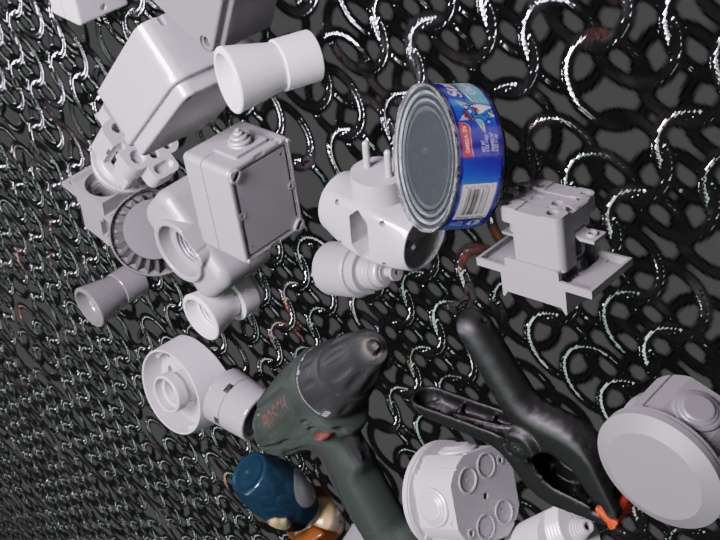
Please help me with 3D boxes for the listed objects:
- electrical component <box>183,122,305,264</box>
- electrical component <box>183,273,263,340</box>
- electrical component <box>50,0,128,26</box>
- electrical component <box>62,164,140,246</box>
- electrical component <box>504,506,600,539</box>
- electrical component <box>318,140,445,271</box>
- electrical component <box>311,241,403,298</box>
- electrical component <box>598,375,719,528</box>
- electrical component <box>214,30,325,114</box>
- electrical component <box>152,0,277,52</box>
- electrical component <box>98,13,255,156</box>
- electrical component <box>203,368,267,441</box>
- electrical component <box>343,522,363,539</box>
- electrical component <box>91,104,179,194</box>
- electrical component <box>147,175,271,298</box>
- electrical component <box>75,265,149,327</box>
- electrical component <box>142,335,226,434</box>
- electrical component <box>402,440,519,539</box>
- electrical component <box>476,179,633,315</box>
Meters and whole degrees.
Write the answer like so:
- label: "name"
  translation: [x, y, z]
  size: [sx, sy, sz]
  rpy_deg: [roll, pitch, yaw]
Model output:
- label: "electrical component"
  translation: [-0.089, -0.065, 0.799]
  size: [0.061, 0.062, 0.096]
  rpy_deg: [24, 137, 37]
- label: "electrical component"
  translation: [-0.117, 0.027, 0.921]
  size: [0.045, 0.055, 0.045]
  rpy_deg: [31, 140, 30]
- label: "electrical component"
  translation: [-0.199, -0.227, 0.800]
  size: [0.076, 0.047, 0.083]
  rpy_deg: [29, 140, 35]
- label: "electrical component"
  translation: [-0.233, -0.061, 0.998]
  size: [0.081, 0.042, 0.063]
  rpy_deg: [36, 144, 26]
- label: "electrical component"
  translation: [0.140, 0.191, 0.764]
  size: [0.043, 0.043, 0.081]
  rpy_deg: [50, 146, 6]
- label: "electrical component"
  translation: [0.013, -0.048, 0.706]
  size: [0.077, 0.043, 0.079]
  rpy_deg: [27, 138, 35]
- label: "electrical component"
  translation: [0.000, 0.000, 0.767]
  size: [0.078, 0.040, 0.040]
  rpy_deg: [4, 122, 49]
- label: "electrical component"
  translation: [0.184, 0.105, 0.626]
  size: [0.080, 0.051, 0.080]
  rpy_deg: [31, 140, 30]
- label: "electrical component"
  translation: [-0.056, -0.131, 0.696]
  size: [0.044, 0.065, 0.044]
  rpy_deg: [53, 155, 39]
- label: "electrical component"
  translation: [-0.101, -0.214, 0.684]
  size: [0.109, 0.056, 0.108]
  rpy_deg: [44, 146, 14]
- label: "electrical component"
  translation: [-0.130, -0.137, 0.770]
  size: [0.057, 0.078, 0.113]
  rpy_deg: [57, 147, 0]
- label: "electrical component"
  translation: [-0.111, 0.127, 1.006]
  size: [0.047, 0.055, 0.055]
  rpy_deg: [27, 138, 29]
- label: "electrical component"
  translation: [0.020, 0.278, 0.992]
  size: [0.099, 0.064, 0.099]
  rpy_deg: [17, 125, 26]
- label: "electrical component"
  translation: [-0.192, -0.099, 0.900]
  size: [0.078, 0.058, 0.057]
  rpy_deg: [53, 144, 1]
- label: "electrical component"
  translation: [-0.127, -0.029, 0.881]
  size: [0.095, 0.059, 0.054]
  rpy_deg: [54, 147, -1]
- label: "electrical component"
  translation: [-0.242, 0.021, 1.059]
  size: [0.044, 0.065, 0.044]
  rpy_deg: [32, 141, 30]
- label: "electrical component"
  translation: [-0.170, 0.114, 1.079]
  size: [0.099, 0.064, 0.099]
  rpy_deg: [19, 120, 38]
- label: "electrical component"
  translation: [0.074, 0.165, 0.790]
  size: [0.051, 0.080, 0.080]
  rpy_deg: [-11, 111, 49]
- label: "electrical component"
  translation: [0.110, -0.016, 0.618]
  size: [0.081, 0.042, 0.063]
  rpy_deg: [18, 129, 41]
